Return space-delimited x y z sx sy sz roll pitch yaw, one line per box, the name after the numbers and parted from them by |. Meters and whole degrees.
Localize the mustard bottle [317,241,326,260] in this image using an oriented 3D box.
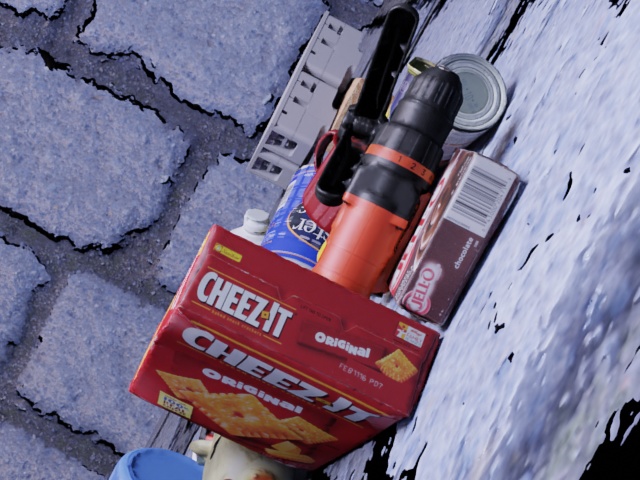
0.067 -0.050 0.972 0.192 0.058 0.096 -60 -8 13 | mustard bottle

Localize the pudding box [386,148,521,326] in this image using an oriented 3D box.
0.087 -0.004 0.720 0.113 0.039 0.090 -61 5 6 | pudding box

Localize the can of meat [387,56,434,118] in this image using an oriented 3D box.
0.097 -0.128 1.049 0.084 0.057 0.102 -63 -3 18 | can of meat

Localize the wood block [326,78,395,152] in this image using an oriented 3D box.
0.057 -0.133 1.263 0.090 0.090 0.206 -62 7 6 | wood block

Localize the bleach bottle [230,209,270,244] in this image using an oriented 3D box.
-0.100 0.074 1.310 0.068 0.102 0.251 -86 5 -58 | bleach bottle

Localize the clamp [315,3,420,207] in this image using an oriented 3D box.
0.040 -0.103 0.885 0.210 0.036 0.164 -22 -45 -87 | clamp

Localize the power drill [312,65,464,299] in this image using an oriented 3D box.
0.054 -0.031 0.823 0.184 0.057 0.187 -61 -9 -5 | power drill

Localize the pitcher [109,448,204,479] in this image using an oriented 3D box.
-0.170 0.321 0.967 0.243 0.149 0.145 -65 -5 16 | pitcher

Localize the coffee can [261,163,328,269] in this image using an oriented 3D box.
-0.008 0.001 1.162 0.103 0.102 0.140 -53 11 55 | coffee can

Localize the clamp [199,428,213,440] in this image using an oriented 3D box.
-0.081 0.148 1.129 0.171 0.039 0.120 -56 -39 -49 | clamp

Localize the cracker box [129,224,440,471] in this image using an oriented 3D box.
-0.036 0.089 0.752 0.072 0.164 0.214 -68 8 -26 | cracker box

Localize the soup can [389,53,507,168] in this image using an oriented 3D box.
0.103 -0.105 0.878 0.068 0.068 0.102 -64 7 -18 | soup can

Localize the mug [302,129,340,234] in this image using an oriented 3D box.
0.029 -0.061 1.088 0.093 0.117 0.082 -2 -43 -44 | mug
